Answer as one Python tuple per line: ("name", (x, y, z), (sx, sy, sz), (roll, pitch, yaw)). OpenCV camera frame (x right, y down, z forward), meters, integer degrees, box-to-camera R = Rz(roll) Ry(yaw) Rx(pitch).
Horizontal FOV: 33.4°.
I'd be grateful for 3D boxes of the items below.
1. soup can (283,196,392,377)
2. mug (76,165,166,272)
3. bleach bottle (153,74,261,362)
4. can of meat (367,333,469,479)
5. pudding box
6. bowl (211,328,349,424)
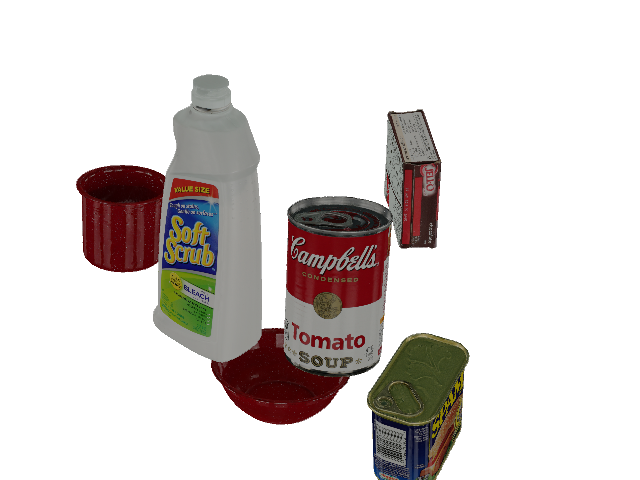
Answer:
("soup can", (0.010, 0.029, 0.701), (0.068, 0.102, 0.068), (3, 21, -1))
("mug", (-0.199, -0.026, 1.086), (0.093, 0.081, 0.117), (4, 28, -3))
("bleach bottle", (-0.096, -0.022, 0.896), (0.103, 0.251, 0.067), (27, 41, 31))
("can of meat", (0.079, 0.140, 0.862), (0.057, 0.084, 0.102), (14, 39, 23))
("pudding box", (0.085, -0.058, 0.990), (0.039, 0.090, 0.113), (-2, 32, -5))
("bowl", (-0.046, 0.164, 1.235), (0.162, 0.055, 0.162), (2, 25, -1))
